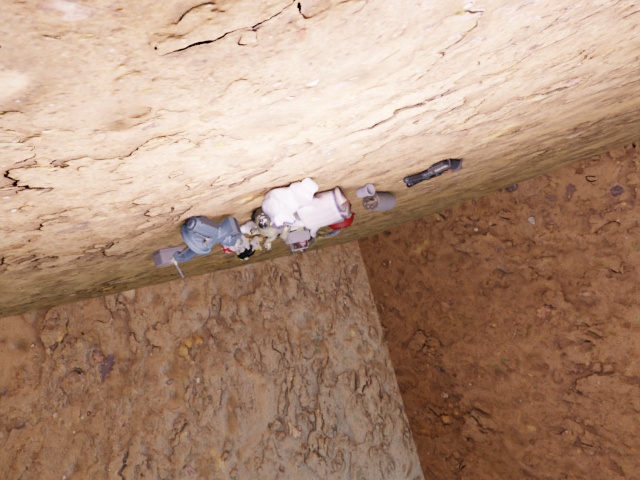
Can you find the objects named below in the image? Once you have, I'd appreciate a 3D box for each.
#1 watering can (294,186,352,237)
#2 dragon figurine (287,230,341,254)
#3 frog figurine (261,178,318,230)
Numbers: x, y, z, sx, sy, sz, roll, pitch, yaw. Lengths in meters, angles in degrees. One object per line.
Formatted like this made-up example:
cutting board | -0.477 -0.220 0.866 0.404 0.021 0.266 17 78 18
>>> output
watering can | 0.005 -0.090 1.795 0.223 0.105 0.344 -17 162 12
dragon figurine | -0.026 -0.024 2.652 0.408 0.122 0.245 -9 -173 29
frog figurine | -0.088 -0.122 1.467 0.137 0.125 0.157 4 126 -48
